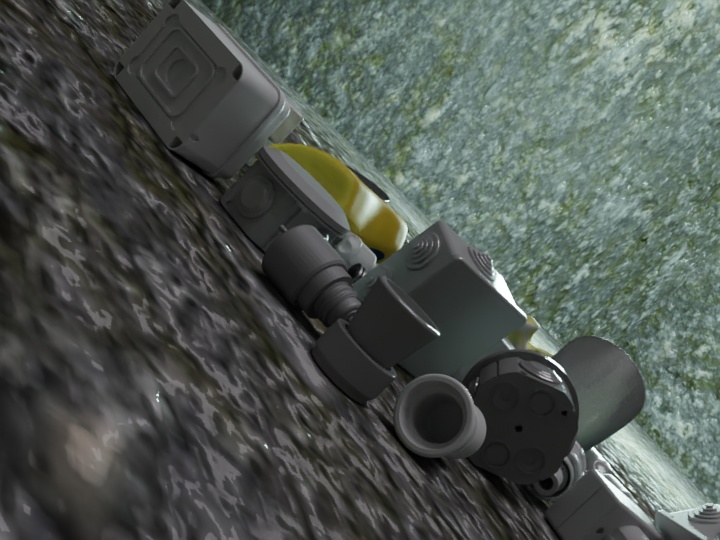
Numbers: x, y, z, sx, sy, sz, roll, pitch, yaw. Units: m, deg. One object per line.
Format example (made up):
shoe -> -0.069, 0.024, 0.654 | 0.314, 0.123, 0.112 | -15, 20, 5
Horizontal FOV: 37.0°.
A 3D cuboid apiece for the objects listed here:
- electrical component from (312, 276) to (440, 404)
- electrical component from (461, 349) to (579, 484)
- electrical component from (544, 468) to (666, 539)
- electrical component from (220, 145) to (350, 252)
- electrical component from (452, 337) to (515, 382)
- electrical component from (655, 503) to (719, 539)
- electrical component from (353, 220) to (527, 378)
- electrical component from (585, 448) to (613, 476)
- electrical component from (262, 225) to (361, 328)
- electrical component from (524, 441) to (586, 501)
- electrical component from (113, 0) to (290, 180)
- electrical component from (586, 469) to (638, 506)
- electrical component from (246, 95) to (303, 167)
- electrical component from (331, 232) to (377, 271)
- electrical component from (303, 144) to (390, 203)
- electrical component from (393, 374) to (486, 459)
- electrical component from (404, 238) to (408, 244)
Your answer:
electrical component -> 0.008, 0.037, 0.571 | 0.045, 0.055, 0.045 | 44, 7, -6
electrical component -> 0.102, 0.095, 0.694 | 0.080, 0.080, 0.051 | 45, 12, -2
electrical component -> 0.172, 0.183, 0.713 | 0.066, 0.047, 0.076 | 41, 8, -32
electrical component -> -0.049, -0.040, 0.716 | 0.080, 0.051, 0.080 | 44, 7, -7
electrical component -> 0.100, 0.075, 0.905 | 0.096, 0.061, 0.062 | 54, 8, 9
electrical component -> 0.242, 0.210, 0.714 | 0.100, 0.048, 0.099 | -157, -120, -77
electrical component -> 0.053, 0.023, 0.749 | 0.100, 0.100, 0.048 | 40, 21, -38
electrical component -> 0.182, 0.164, 0.903 | 0.043, 0.043, 0.062 | 40, 7, -35
electrical component -> -0.023, 0.009, 0.620 | 0.078, 0.040, 0.040 | 48, 8, 26
electrical component -> 0.133, 0.141, 0.753 | 0.048, 0.048, 0.062 | 46, 14, 7
electrical component -> -0.111, -0.126, 0.753 | 0.057, 0.078, 0.113 | 31, 15, -52
electrical component -> 0.183, 0.176, 0.842 | 0.043, 0.043, 0.062 | 38, 7, -44
electrical component -> -0.088, -0.125, 0.934 | 0.047, 0.065, 0.076 | 43, 7, -15
electrical component -> 0.000, 0.000, 0.842 | 0.061, 0.035, 0.035 | 45, 6, -20
electrical component -> -0.029, -0.078, 1.015 | 0.099, 0.064, 0.099 | 44, 7, -7
electrical component -> 0.048, 0.084, 0.593 | 0.044, 0.044, 0.065 | 48, 2, 23
electrical component -> 0.015, -0.033, 1.077 | 0.076, 0.047, 0.083 | 38, 9, -43
